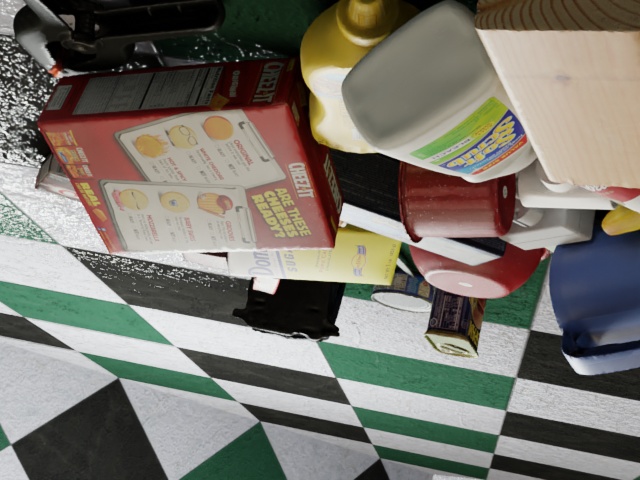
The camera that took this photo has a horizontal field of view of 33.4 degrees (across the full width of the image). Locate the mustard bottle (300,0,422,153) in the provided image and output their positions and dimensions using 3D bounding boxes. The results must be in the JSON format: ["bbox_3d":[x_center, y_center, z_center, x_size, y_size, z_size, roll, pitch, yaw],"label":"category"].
[{"bbox_3d":[0.035,-0.123,0.751,0.096,0.058,0.191,-3,162,3],"label":"mustard bottle"}]

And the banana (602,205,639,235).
[{"bbox_3d":[0.296,-0.039,0.833,0.037,0.069,0.198,57,161,-6],"label":"banana"}]

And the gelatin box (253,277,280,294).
[{"bbox_3d":[-0.056,0.019,1.270,0.030,0.073,0.089,15,164,-3],"label":"gelatin box"}]

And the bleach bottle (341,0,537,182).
[{"bbox_3d":[0.112,-0.088,0.747,0.103,0.068,0.250,-33,162,21],"label":"bleach bottle"}]

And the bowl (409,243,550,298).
[{"bbox_3d":[0.163,0.023,1.151,0.162,0.055,0.162,12,164,3],"label":"bowl"}]

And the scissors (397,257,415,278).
[{"bbox_3d":[0.059,0.006,1.241,0.096,0.016,0.201,11,163,12],"label":"scissors"}]

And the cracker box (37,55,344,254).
[{"bbox_3d":[-0.102,-0.066,0.894,0.214,0.072,0.164,-2,137,16],"label":"cracker box"}]

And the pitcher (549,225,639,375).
[{"bbox_3d":[0.324,0.038,0.912,0.144,0.149,0.243,10,163,-37],"label":"pitcher"}]

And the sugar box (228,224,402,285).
[{"bbox_3d":[-0.007,0.002,1.108,0.176,0.048,0.093,1,142,-4],"label":"sugar box"}]

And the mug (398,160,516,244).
[{"bbox_3d":[0.116,-0.053,0.900,0.082,0.093,0.117,0,126,22],"label":"mug"}]

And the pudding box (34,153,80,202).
[{"bbox_3d":[-0.255,-0.066,1.198,0.113,0.039,0.090,19,163,-21],"label":"pudding box"}]

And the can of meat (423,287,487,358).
[{"bbox_3d":[0.170,0.093,1.323,0.057,0.084,0.102,6,162,21],"label":"can of meat"}]

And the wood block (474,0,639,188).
[{"bbox_3d":[0.168,-0.111,0.641,0.091,0.090,0.206,6,163,25],"label":"wood block"}]

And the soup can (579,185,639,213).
[{"bbox_3d":[0.233,-0.060,0.798,0.102,0.068,0.069,21,162,-25],"label":"soup can"}]

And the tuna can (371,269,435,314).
[{"bbox_3d":[0.111,0.066,1.368,0.086,0.033,0.086,12,163,3],"label":"tuna can"}]

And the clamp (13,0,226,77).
[{"bbox_3d":[-0.170,-0.163,0.815,0.164,0.036,0.210,11,168,-17],"label":"clamp"}]

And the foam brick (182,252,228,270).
[{"bbox_3d":[-0.121,-0.012,1.208,0.053,0.078,0.051,12,162,3],"label":"foam brick"}]

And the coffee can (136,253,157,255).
[{"bbox_3d":[-0.155,-0.045,1.078,0.102,0.103,0.141,20,162,-24],"label":"coffee can"}]
